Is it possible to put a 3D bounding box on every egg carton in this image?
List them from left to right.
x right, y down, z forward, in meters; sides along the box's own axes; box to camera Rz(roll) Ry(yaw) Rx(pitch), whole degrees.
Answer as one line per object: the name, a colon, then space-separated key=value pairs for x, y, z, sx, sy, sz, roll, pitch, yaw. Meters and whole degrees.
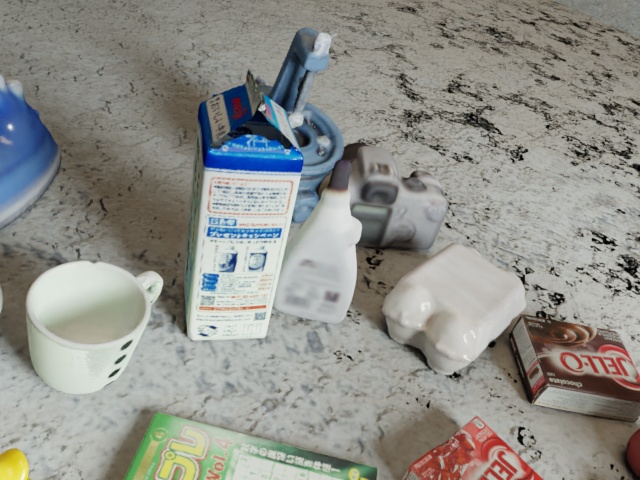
egg carton: x=0.136 y=0.064 z=0.577 sx=0.107 sy=0.069 sz=0.151 roll=35 pitch=41 yaw=25

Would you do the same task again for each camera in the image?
camera: x=0.072 y=-0.068 z=0.700 sx=0.143 sy=0.101 sz=0.136 roll=6 pitch=38 yaw=-12

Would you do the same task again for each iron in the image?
iron: x=-0.348 y=-0.093 z=0.554 sx=0.118 sy=0.141 sz=0.258 roll=21 pitch=37 yaw=8

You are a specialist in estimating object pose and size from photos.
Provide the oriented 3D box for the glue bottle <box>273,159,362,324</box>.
glue bottle: x=0.005 y=0.002 z=0.526 sx=0.078 sy=0.173 sz=0.037 roll=14 pitch=37 yaw=-1

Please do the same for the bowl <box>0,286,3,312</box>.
bowl: x=-0.314 y=0.075 z=0.404 sx=0.167 sy=0.075 sz=0.167 roll=10 pitch=37 yaw=-7

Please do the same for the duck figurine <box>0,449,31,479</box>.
duck figurine: x=-0.210 y=0.158 z=0.322 sx=0.105 sy=0.086 sz=0.077 roll=-24 pitch=51 yaw=-40

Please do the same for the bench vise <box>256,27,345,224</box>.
bench vise: x=-0.049 y=-0.156 z=0.673 sx=0.122 sy=0.220 sz=0.206 roll=-20 pitch=49 yaw=-37

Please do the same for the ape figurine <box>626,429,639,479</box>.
ape figurine: x=0.311 y=0.170 z=0.480 sx=0.076 sy=0.092 sz=0.078 roll=20 pitch=37 yaw=8
